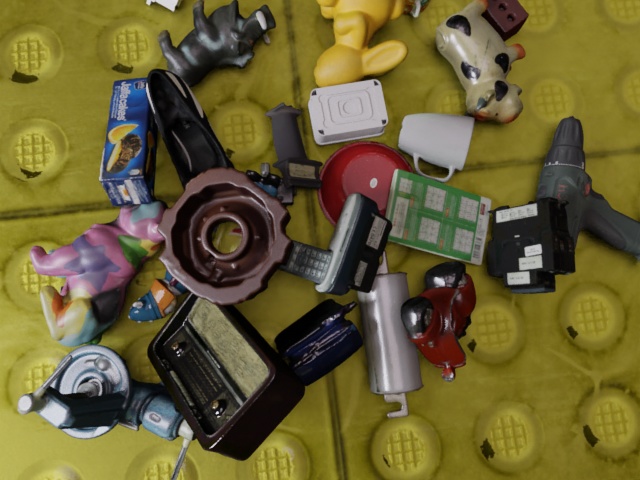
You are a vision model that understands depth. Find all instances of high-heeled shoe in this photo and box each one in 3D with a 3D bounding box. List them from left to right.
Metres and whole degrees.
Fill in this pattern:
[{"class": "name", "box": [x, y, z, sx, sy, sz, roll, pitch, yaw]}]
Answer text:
[{"class": "high-heeled shoe", "box": [-0.181, -0.124, 0.778, 0.086, 0.145, 0.248, -25, 82, -5]}]

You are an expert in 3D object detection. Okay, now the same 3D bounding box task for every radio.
[{"class": "radio", "box": [-0.133, 0.167, 0.709, 0.131, 0.073, 0.230, -50, 42, -4]}]

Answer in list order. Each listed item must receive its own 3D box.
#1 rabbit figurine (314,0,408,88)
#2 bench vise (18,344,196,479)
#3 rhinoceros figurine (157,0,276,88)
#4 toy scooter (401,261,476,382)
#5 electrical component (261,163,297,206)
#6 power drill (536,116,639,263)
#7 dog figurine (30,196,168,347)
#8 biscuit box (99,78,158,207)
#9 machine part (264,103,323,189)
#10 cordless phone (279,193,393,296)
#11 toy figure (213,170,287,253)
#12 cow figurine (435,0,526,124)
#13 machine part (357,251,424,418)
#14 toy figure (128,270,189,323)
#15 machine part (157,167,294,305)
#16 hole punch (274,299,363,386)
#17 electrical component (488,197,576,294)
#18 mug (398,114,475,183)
[{"class": "rabbit figurine", "box": [0.055, -0.314, 0.848, 0.162, 0.122, 0.173, 21, 95, -9]}, {"class": "bench vise", "box": [-0.273, 0.212, 0.689, 0.224, 0.240, 0.129, 31, 86, 18]}, {"class": "rhinoceros figurine", "box": [-0.160, -0.312, 0.842, 0.190, 0.073, 0.112, -36, 84, -7]}, {"class": "toy scooter", "box": [0.180, 0.119, 0.770, 0.075, 0.184, 0.135, -15, 103, 38]}, {"class": "electrical component", "box": [-0.068, -0.075, 0.838, 0.063, 0.021, 0.094, -1, 81, -3]}, {"class": "power drill", "box": [0.440, -0.060, 0.831, 0.207, 0.086, 0.232, 21, 83, -3]}, {"class": "dog figurine", "box": [-0.283, 0.036, 0.772, 0.219, 0.108, 0.191, -18, 82, -8]}, {"class": "biscuit box", "box": [-0.273, -0.147, 0.782, 0.059, 0.062, 0.203, -6, 58, -4]}, {"class": "machine part", "box": [-0.042, -0.142, 0.830, 0.084, 0.039, 0.139, -6, 73, -38]}, {"class": "cordless phone", "box": [-0.002, -0.003, 0.782, 0.184, 0.088, 0.146, 15, 84, 38]}, {"class": "toy figure", "box": [-0.102, -0.007, 0.783, 0.082, 0.089, 0.180, 10, 77, 32]}, {"class": "cow figurine", "box": [0.253, -0.270, 0.850, 0.127, 0.085, 0.195, -33, 87, -13]}, {"class": "machine part", "box": [0.102, 0.135, 0.788, 0.079, 0.079, 0.243, -7, 81, -4]}, {"class": "toy figure", "box": [-0.212, 0.063, 0.782, 0.058, 0.064, 0.154, 31, 73, 28]}, {"class": "machine part", "box": [-0.122, -0.003, 0.710, 0.179, 0.056, 0.179, -1, 82, 5]}, {"class": "hole punch", "box": [0.003, 0.152, 0.766, 0.142, 0.116, 0.092, -32, 93, -6]}, {"class": "electrical component", "box": [0.309, 0.012, 0.793, 0.058, 0.115, 0.134, 6, 81, -31]}, {"class": "mug", "box": [0.175, -0.146, 0.836, 0.107, 0.081, 0.109, 15, 88, 11]}]
